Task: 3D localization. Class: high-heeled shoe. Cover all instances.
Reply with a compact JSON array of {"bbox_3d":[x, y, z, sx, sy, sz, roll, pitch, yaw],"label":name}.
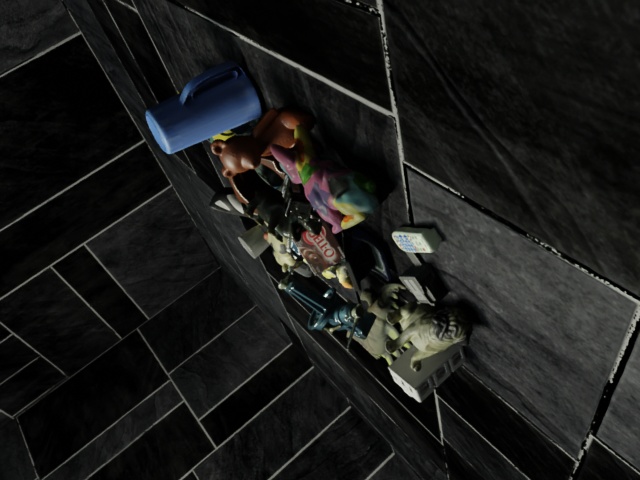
[{"bbox_3d":[-0.197,-0.046,1.499,0.086,0.145,0.248,23,143,62],"label":"high-heeled shoe"}]

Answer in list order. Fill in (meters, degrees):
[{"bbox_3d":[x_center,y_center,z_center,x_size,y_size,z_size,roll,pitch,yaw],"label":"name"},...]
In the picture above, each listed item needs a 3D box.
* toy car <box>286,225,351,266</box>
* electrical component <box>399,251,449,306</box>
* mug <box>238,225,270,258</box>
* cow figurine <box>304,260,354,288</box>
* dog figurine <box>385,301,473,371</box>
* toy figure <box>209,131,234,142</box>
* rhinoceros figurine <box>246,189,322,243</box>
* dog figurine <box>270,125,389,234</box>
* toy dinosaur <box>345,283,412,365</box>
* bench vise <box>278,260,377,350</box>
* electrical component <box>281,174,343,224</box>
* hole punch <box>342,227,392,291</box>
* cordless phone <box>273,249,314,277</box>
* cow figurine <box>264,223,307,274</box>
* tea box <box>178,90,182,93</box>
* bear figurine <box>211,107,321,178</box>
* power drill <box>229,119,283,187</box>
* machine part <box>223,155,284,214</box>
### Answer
[{"bbox_3d":[-0.003,-0.004,1.344,0.103,0.162,0.109,-91,4,-55],"label":"toy car"},{"bbox_3d":[0.199,0.073,1.084,0.119,0.048,0.075,54,163,-12],"label":"electrical component"},{"bbox_3d":[-0.179,-0.006,1.607,0.081,0.107,0.109,53,169,-4],"label":"mug"},{"bbox_3d":[0.040,0.054,1.433,0.167,0.098,0.068,37,162,-16],"label":"cow figurine"},{"bbox_3d":[0.243,0.166,1.123,0.121,0.172,0.190,29,134,-22],"label":"dog figurine"},{"bbox_3d":[-0.271,-0.309,1.516,0.089,0.082,0.180,31,153,6],"label":"toy figure"},{"bbox_3d":[-0.079,-0.054,1.225,0.191,0.112,0.073,29,171,30],"label":"rhinoceros figurine"},{"bbox_3d":[0.009,-0.126,1.031,0.219,0.108,0.191,48,158,-6],"label":"dog figurine"},{"bbox_3d":[0.163,0.217,1.408,0.199,0.105,0.470,36,155,29],"label":"toy dinosaur"},{"bbox_3d":[0.009,0.163,1.315,0.240,0.129,0.224,33,170,-9],"label":"bench vise"},{"bbox_3d":[-0.013,-0.093,1.160,0.115,0.134,0.058,-99,22,-49],"label":"electrical component"},{"bbox_3d":[0.105,0.038,1.236,0.116,0.092,0.142,-100,-13,-48],"label":"hole punch"},{"bbox_3d":[-0.071,0.043,1.693,0.146,0.088,0.184,33,180,-3],"label":"cordless phone"},{"bbox_3d":[-0.091,0.007,1.444,0.127,0.085,0.194,47,157,26],"label":"cow figurine"},{"bbox_3d":[-0.293,-0.371,1.408,0.170,0.098,0.068,33,155,52],"label":"tea box"},{"bbox_3d":[-0.114,-0.194,1.116,0.132,0.196,0.120,40,156,34],"label":"bear figurine"},{"bbox_3d":[-0.189,-0.243,1.427,0.232,0.086,0.207,38,155,37],"label":"power drill"},{"bbox_3d":[-0.119,-0.149,1.302,0.202,0.087,0.200,14,142,29],"label":"machine part"}]
